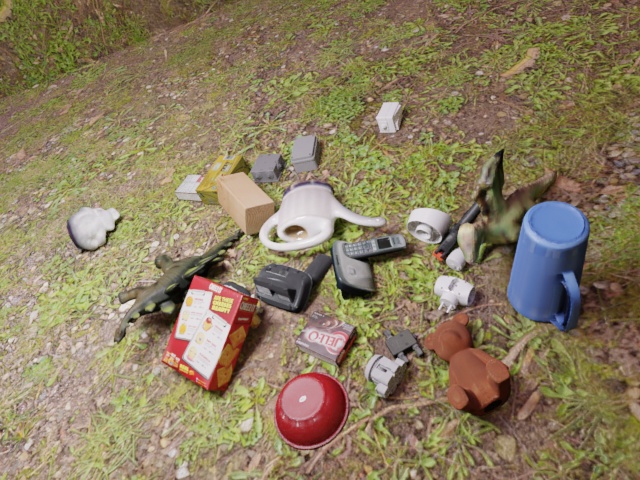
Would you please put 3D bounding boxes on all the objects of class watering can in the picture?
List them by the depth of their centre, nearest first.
[{"bbox_3d":[0.004,-0.069,1.368,0.346,0.102,0.230,-12,43,14],"label":"watering can"}]

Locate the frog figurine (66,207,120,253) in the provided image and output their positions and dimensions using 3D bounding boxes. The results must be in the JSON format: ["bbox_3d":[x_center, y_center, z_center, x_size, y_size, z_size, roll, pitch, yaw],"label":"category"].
[{"bbox_3d":[-0.722,-0.045,1.657,0.160,0.121,0.139,-26,75,-14],"label":"frog figurine"}]

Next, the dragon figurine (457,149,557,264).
[{"bbox_3d":[0.412,-0.090,1.124,0.123,0.238,0.417,15,57,41],"label":"dragon figurine"}]
